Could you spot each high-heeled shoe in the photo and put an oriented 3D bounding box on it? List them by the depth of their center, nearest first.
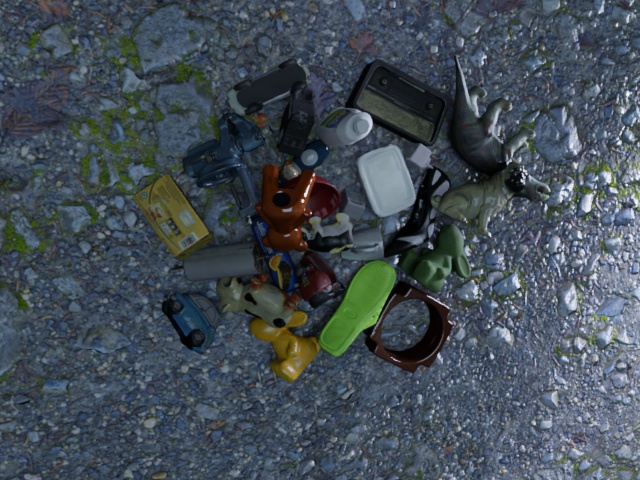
[{"bbox_3d":[0.235,-0.072,1.349,0.249,0.086,0.145,-34,102,-10],"label":"high-heeled shoe"}]

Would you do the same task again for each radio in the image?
[{"bbox_3d":[0.192,-0.328,1.294,0.229,0.073,0.131,23,94,-17],"label":"radio"}]

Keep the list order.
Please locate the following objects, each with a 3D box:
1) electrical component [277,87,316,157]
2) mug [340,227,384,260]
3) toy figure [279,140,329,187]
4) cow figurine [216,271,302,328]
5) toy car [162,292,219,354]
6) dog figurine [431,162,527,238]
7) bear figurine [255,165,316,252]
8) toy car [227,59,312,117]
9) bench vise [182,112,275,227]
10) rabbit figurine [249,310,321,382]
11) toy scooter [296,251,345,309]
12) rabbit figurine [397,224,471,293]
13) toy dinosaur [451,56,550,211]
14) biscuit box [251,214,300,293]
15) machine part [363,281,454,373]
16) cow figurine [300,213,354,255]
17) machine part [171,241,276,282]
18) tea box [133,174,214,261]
[{"bbox_3d":[-0.055,-0.258,1.217,0.058,0.134,0.115,15,53,-13],"label":"electrical component"},{"bbox_3d":[0.100,0.018,1.321,0.107,0.110,0.080,-9,108,2],"label":"mug"},{"bbox_3d":[-0.050,-0.177,1.275,0.154,0.057,0.064,-39,68,-3],"label":"toy figure"},{"bbox_3d":[-0.154,0.142,1.262,0.195,0.085,0.127,28,109,4],"label":"cow figurine"},{"bbox_3d":[-0.294,0.181,1.263,0.103,0.109,0.161,-33,95,-29],"label":"toy car"},{"bbox_3d":[0.379,-0.121,1.279,0.172,0.121,0.190,27,95,-13],"label":"dog figurine"},{"bbox_3d":[-0.072,-0.058,1.179,0.120,0.195,0.132,8,66,5],"label":"bear figurine"},{"bbox_3d":[-0.115,-0.348,1.228,0.202,0.056,0.073,-28,99,-9],"label":"toy car"},{"bbox_3d":[-0.184,-0.152,1.202,0.224,0.129,0.240,-22,87,-1],"label":"bench vise"},{"bbox_3d":[-0.090,0.239,1.311,0.173,0.122,0.162,41,86,2],"label":"rabbit figurine"},{"bbox_3d":[-0.010,0.087,1.286,0.075,0.184,0.135,-36,82,18],"label":"toy scooter"},{"bbox_3d":[0.313,0.048,1.365,0.159,0.121,0.170,35,93,-23],"label":"rabbit figurine"},{"bbox_3d":[0.407,-0.247,1.344,0.404,0.131,0.192,42,88,-10],"label":"toy dinosaur"},{"bbox_3d":[-0.109,0.030,1.292,0.063,0.059,0.202,-23,104,-8],"label":"biscuit box"},{"bbox_3d":[0.225,0.223,1.394,0.201,0.087,0.201,28,94,-16],"label":"machine part"},{"bbox_3d":[-0.003,-0.003,1.283,0.167,0.068,0.098,-9,58,7],"label":"cow figurine"},{"bbox_3d":[-0.221,0.050,1.233,0.243,0.079,0.079,-8,102,8],"label":"machine part"},{"bbox_3d":[-0.324,-0.049,1.193,0.098,0.068,0.169,-33,81,-6],"label":"tea box"}]
